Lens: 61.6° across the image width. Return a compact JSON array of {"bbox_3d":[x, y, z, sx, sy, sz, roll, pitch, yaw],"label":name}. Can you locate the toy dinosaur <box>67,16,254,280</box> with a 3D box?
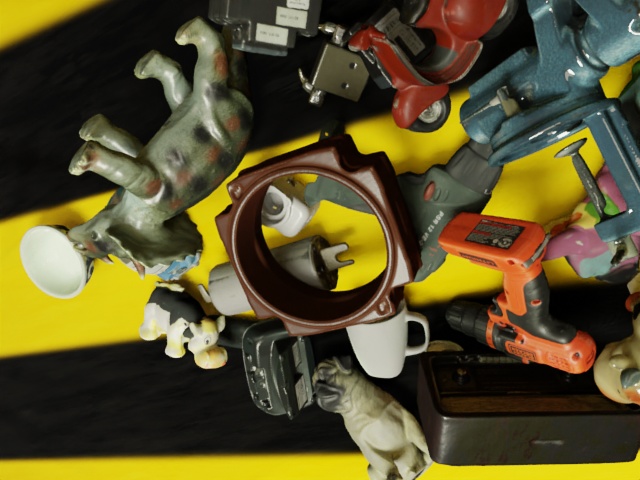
[{"bbox_3d":[-0.157,-0.121,0.649,0.405,0.131,0.192,-49,127,-4],"label":"toy dinosaur"}]

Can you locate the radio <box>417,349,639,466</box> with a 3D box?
[{"bbox_3d":[0.231,0.187,0.621,0.230,0.131,0.073,1,111,-3],"label":"radio"}]

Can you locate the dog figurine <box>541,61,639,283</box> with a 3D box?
[{"bbox_3d":[0.305,-0.058,0.546,0.219,0.108,0.191,-32,98,30],"label":"dog figurine"}]

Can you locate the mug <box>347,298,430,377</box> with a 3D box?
[{"bbox_3d":[0.092,0.128,0.714,0.110,0.081,0.107,-2,120,16],"label":"mug"}]

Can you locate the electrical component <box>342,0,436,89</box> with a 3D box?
[{"bbox_3d":[0.087,-0.199,0.583,0.075,0.048,0.119,-39,104,0],"label":"electrical component"}]

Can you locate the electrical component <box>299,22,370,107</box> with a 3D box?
[{"bbox_3d":[0.019,-0.205,0.627,0.078,0.045,0.102,9,119,-15],"label":"electrical component"}]

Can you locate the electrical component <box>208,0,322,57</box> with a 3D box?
[{"bbox_3d":[-0.057,-0.270,0.581,0.058,0.115,0.134,35,120,54],"label":"electrical component"}]

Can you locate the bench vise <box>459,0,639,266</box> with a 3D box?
[{"bbox_3d":[0.235,-0.101,0.462,0.224,0.129,0.240,-28,81,44],"label":"bench vise"}]

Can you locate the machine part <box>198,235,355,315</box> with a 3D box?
[{"bbox_3d":[-0.065,0.051,0.736,0.243,0.079,0.079,-17,104,24],"label":"machine part"}]

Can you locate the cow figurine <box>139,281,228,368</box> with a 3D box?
[{"bbox_3d":[-0.194,0.122,0.795,0.168,0.068,0.098,18,102,35],"label":"cow figurine"}]

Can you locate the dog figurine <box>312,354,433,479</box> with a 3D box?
[{"bbox_3d":[0.071,0.264,0.777,0.191,0.121,0.172,43,148,31],"label":"dog figurine"}]

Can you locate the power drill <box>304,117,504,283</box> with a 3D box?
[{"bbox_3d":[0.096,-0.076,0.635,0.207,0.086,0.231,21,115,4],"label":"power drill"}]

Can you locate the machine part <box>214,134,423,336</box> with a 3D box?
[{"bbox_3d":[-0.001,-0.002,0.603,0.202,0.087,0.200,-15,105,23],"label":"machine part"}]

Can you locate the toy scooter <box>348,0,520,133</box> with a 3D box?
[{"bbox_3d":[0.102,-0.200,0.512,0.135,0.075,0.183,18,110,-32],"label":"toy scooter"}]

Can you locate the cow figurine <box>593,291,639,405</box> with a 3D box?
[{"bbox_3d":[0.347,0.087,0.517,0.085,0.127,0.194,37,116,6],"label":"cow figurine"}]

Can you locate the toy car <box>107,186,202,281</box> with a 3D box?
[{"bbox_3d":[-0.252,-0.007,0.767,0.109,0.103,0.161,-30,96,28],"label":"toy car"}]

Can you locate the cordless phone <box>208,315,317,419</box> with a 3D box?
[{"bbox_3d":[-0.099,0.183,0.810,0.184,0.089,0.146,4,112,30],"label":"cordless phone"}]
